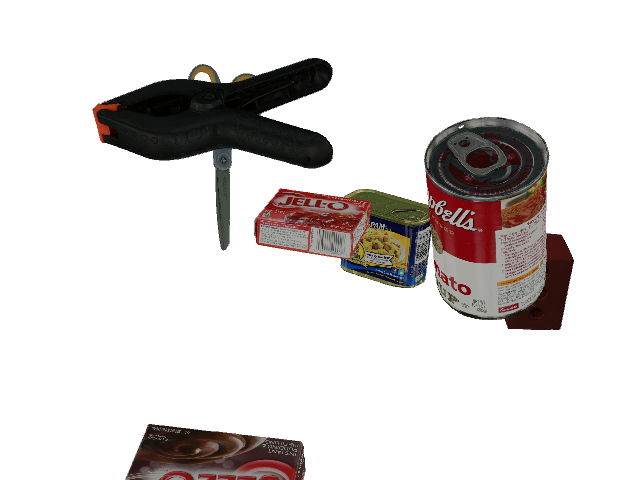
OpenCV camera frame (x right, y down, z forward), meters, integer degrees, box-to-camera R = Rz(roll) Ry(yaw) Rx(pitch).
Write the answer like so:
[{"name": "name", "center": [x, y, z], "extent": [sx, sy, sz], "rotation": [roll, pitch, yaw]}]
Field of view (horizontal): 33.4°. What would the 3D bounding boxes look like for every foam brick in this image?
[{"name": "foam brick", "center": [0.201, 0.038, 1.002], "extent": [0.053, 0.078, 0.051], "rotation": [2, 28, -2]}]

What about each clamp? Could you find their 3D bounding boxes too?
[{"name": "clamp", "center": [-0.068, -0.092, 0.746], "extent": [0.171, 0.039, 0.120], "rotation": [4, 33, 8]}]

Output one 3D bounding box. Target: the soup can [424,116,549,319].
[{"name": "soup can", "center": [0.097, -0.011, 0.619], "extent": [0.068, 0.068, 0.102], "rotation": [-6, -45, 5]}]

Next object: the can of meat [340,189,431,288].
[{"name": "can of meat", "center": [0.073, -0.001, 1.182], "extent": [0.102, 0.084, 0.057], "rotation": [17, 26, 27]}]

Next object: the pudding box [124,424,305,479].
[{"name": "pudding box", "center": [-0.072, 0.169, 0.706], "extent": [0.113, 0.039, 0.090], "rotation": [3, 29, 7]}]

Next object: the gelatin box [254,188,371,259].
[{"name": "gelatin box", "center": [-0.006, -0.017, 0.950], "extent": [0.089, 0.030, 0.073], "rotation": [9, 26, 13]}]

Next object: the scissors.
[{"name": "scissors", "center": [-0.090, -0.097, 1.160], "extent": [0.096, 0.202, 0.016], "rotation": [-15, -3, -18]}]
